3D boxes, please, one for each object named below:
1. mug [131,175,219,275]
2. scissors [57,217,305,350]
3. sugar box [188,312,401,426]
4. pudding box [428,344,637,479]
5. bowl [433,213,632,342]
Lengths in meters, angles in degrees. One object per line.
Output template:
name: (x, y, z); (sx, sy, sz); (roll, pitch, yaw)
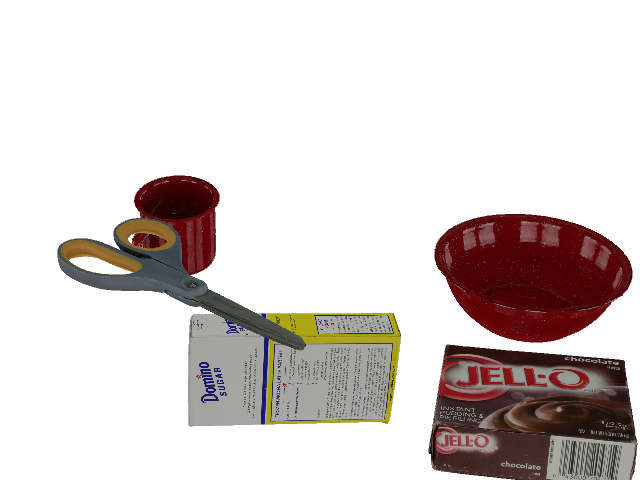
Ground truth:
mug: (-0.164, -0.008, 1.180); (0.093, 0.081, 0.117); (22, 40, 25)
scissors: (-0.086, 0.024, 0.741); (0.202, 0.016, 0.096); (14, 32, 18)
sugar box: (-0.024, 0.109, 0.910); (0.176, 0.093, 0.048); (2, 26, -5)
pudding box: (0.124, 0.102, 0.629); (0.113, 0.039, 0.090); (6, 26, 9)
bowl: (0.173, 0.037, 0.891); (0.162, 0.055, 0.162); (1, 29, -1)
